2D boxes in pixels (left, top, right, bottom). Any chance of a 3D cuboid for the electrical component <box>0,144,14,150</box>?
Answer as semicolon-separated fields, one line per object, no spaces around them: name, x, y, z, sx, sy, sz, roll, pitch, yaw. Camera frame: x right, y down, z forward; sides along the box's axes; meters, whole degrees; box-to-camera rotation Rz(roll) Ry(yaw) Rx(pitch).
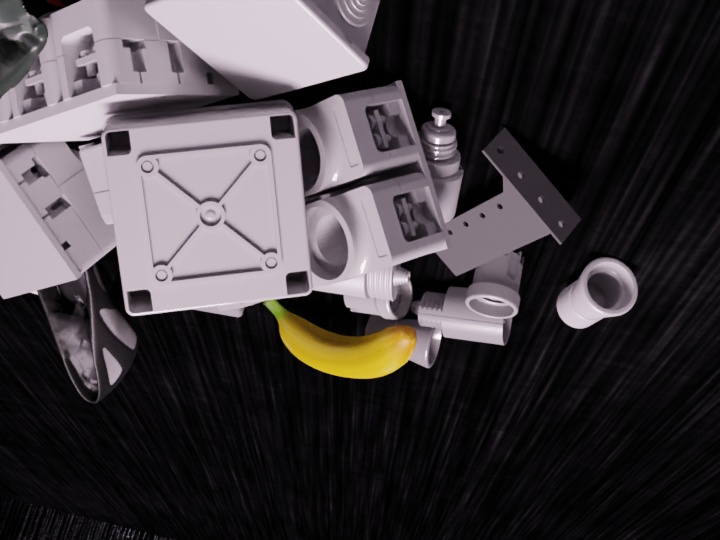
electrical component;-0.262;-0.091;0.812;0.062;0.048;0.048;17;157;-21

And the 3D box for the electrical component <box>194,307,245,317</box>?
electrical component;-0.140;-0.002;0.912;0.096;0.061;0.061;9;156;13

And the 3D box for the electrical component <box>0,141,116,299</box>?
electrical component;-0.249;-0.079;0.726;0.105;0.060;0.186;-12;116;45

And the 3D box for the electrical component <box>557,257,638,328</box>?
electrical component;0.175;0.021;0.809;0.044;0.044;0.065;18;161;-6

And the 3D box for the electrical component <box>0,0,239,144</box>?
electrical component;-0.158;-0.119;0.635;0.150;0.061;0.089;-7;-178;41

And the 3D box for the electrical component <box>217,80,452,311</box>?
electrical component;-0.040;-0.041;0.698;0.060;0.105;0.186;-18;-178;-41

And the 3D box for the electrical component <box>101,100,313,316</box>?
electrical component;-0.086;-0.036;0.614;0.109;0.108;0.056;-7;-165;-8

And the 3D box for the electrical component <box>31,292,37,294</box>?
electrical component;-0.300;-0.007;1.012;0.055;0.047;0.055;12;156;6

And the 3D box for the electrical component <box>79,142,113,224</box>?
electrical component;-0.131;-0.062;0.690;0.096;0.062;0.061;-4;107;50

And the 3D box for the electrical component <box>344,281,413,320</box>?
electrical component;0.015;0.020;0.901;0.046;0.040;0.040;4;155;34

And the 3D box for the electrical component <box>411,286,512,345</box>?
electrical component;0.083;0.036;0.890;0.081;0.043;0.043;7;155;17

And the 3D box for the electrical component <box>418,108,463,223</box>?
electrical component;0.046;-0.065;0.680;0.040;0.040;0.078;12;124;6

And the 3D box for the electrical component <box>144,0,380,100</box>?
electrical component;-0.049;-0.141;0.570;0.100;0.048;0.100;-7;148;40

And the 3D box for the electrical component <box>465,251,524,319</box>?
electrical component;0.103;0.008;0.813;0.040;0.046;0.040;12;156;5

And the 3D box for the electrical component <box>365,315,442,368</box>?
electrical component;0.037;0.060;0.975;0.065;0.044;0.044;12;157;18

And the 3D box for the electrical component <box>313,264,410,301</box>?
electrical component;0.000;0.000;0.859;0.081;0.043;0.043;8;155;14
